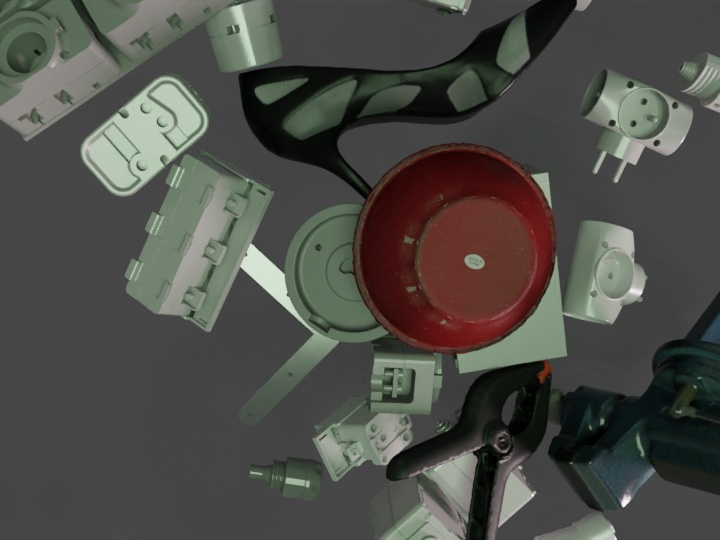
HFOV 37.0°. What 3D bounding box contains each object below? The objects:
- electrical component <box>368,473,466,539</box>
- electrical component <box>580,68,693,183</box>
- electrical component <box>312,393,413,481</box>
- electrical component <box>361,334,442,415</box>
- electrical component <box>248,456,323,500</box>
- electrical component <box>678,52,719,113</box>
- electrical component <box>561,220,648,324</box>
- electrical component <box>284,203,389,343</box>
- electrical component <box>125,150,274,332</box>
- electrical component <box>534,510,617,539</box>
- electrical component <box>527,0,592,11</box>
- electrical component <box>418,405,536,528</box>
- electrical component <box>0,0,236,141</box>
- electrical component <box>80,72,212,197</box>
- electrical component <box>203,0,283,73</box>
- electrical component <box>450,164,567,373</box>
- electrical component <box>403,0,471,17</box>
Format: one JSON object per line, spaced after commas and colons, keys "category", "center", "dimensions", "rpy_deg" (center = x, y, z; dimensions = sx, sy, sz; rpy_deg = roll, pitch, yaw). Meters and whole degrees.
{"category": "electrical component", "center": [0.048, 0.216, 0.895], "dimensions": [0.061, 0.096, 0.062], "rpy_deg": [-43, 103, 9]}
{"category": "electrical component", "center": [0.212, -0.109, 0.858], "dimensions": [0.077, 0.044, 0.079], "rpy_deg": [22, 101, -9]}
{"category": "electrical component", "center": [0.005, 0.133, 0.882], "dimensions": [0.081, 0.064, 0.042], "rpy_deg": [-37, 110, -39]}
{"category": "electrical component", "center": [0.034, 0.078, 0.865], "dimensions": [0.056, 0.089, 0.050], "rpy_deg": [3, 103, -5]}
{"category": "electrical component", "center": [-0.063, 0.174, 0.909], "dimensions": [0.061, 0.035, 0.035], "rpy_deg": [9, 102, -4]}
{"category": "electrical component", "center": [0.291, -0.147, 0.856], "dimensions": [0.081, 0.043, 0.043], "rpy_deg": [19, 101, -9]}
{"category": "electrical component", "center": [0.207, 0.006, 0.882], "dimensions": [0.079, 0.044, 0.077], "rpy_deg": [16, 85, -32]}
{"category": "electrical component", "center": [0.000, 0.000, 0.854], "dimensions": [0.108, 0.060, 0.108], "rpy_deg": [1, 96, 13]}
{"category": "electrical component", "center": [-0.128, -0.025, 0.835], "dimensions": [0.079, 0.063, 0.121], "rpy_deg": [32, 102, 30]}
{"category": "electrical component", "center": [0.192, 0.239, 0.942], "dimensions": [0.065, 0.044, 0.044], "rpy_deg": [-27, 104, -3]}
{"category": "electrical component", "center": [0.157, -0.230, 0.825], "dimensions": [0.055, 0.048, 0.066], "rpy_deg": [28, 100, -3]}
{"category": "electrical component", "center": [0.090, 0.165, 0.904], "dimensions": [0.061, 0.061, 0.096], "rpy_deg": [-43, 103, 6]}
{"category": "electrical component", "center": [-0.200, -0.194, 0.772], "dimensions": [0.186, 0.060, 0.105], "rpy_deg": [-33, 71, 4]}
{"category": "electrical component", "center": [-0.161, -0.105, 0.821], "dimensions": [0.095, 0.059, 0.053], "rpy_deg": [-39, 103, 5]}
{"category": "electrical component", "center": [-0.088, -0.178, 0.813], "dimensions": [0.055, 0.055, 0.047], "rpy_deg": [-14, 108, -1]}
{"category": "electrical component", "center": [0.109, -0.003, 0.866], "dimensions": [0.089, 0.061, 0.150], "rpy_deg": [-9, 104, -2]}
{"category": "electrical component", "center": [0.054, -0.225, 0.791], "dimensions": [0.062, 0.096, 0.061], "rpy_deg": [16, 101, -8]}
